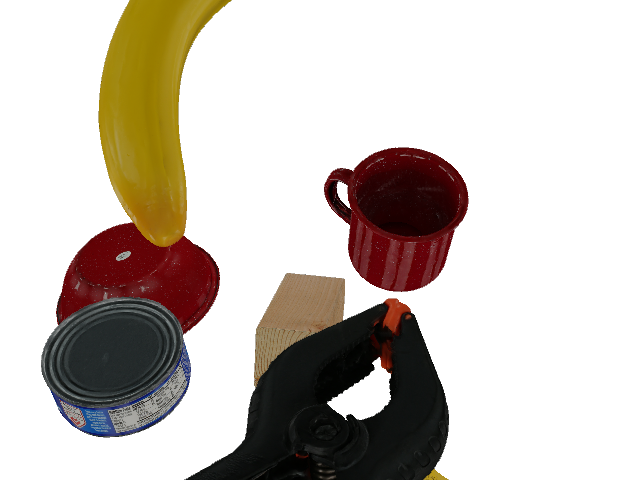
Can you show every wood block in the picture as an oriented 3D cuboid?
[{"bbox_3d":[-0.025,0.124,1.466,0.091,0.090,0.206,6,19,7],"label":"wood block"}]

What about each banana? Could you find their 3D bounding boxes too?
[{"bbox_3d":[-0.069,-0.087,0.516,0.069,0.197,0.037,13,-32,8],"label":"banana"}]

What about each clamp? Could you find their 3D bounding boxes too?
[{"bbox_3d":[0.008,0.090,0.400,0.120,0.039,0.171,27,50,19],"label":"clamp"}]

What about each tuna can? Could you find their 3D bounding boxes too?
[{"bbox_3d":[-0.122,0.076,0.646,0.086,0.034,0.086,-5,43,4],"label":"tuna can"}]

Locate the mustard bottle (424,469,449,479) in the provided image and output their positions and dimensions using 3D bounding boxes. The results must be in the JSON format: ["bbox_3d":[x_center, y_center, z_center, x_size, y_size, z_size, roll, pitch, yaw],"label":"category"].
[{"bbox_3d":[0.071,0.234,0.969,0.096,0.058,0.192,-16,25,-36],"label":"mustard bottle"}]

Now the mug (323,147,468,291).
[{"bbox_3d":[0.054,-0.018,0.848,0.117,0.093,0.081,25,-34,14],"label":"mug"}]

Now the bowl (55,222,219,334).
[{"bbox_3d":[-0.180,0.032,1.011,0.162,0.055,0.162,-7,41,6],"label":"bowl"}]
